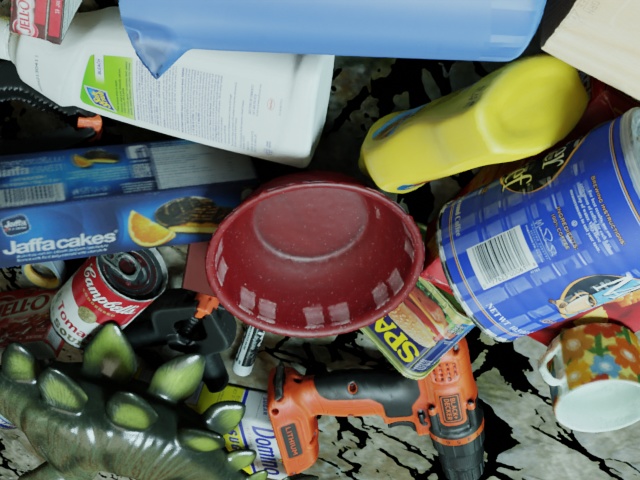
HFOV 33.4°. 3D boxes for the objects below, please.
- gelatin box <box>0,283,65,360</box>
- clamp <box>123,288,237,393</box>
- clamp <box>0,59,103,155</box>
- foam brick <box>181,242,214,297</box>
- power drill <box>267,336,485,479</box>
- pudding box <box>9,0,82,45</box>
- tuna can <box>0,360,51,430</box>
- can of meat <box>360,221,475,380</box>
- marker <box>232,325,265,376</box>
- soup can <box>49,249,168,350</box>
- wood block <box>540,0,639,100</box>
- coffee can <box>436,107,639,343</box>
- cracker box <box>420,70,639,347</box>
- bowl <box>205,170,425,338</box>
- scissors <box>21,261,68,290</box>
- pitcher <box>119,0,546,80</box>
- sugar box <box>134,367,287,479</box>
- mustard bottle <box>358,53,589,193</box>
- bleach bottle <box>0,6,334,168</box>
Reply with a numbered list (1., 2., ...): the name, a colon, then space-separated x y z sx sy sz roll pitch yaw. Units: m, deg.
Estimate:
1. gelatin box: -0.274 0.078 0.994 0.089 0.073 0.030 -8 131 23
2. clamp: -0.131 0.082 0.970 0.120 0.039 0.172 16 146 -4
3. clamp: -0.272 -0.105 0.809 0.209 0.164 0.036 -2 169 -10
4. foam brick: -0.080 0.004 0.883 0.051 0.053 0.078 17 134 0
5. power drill: 0.054 0.164 0.971 0.188 0.057 0.184 -10 123 6
6. pudding box: -0.162 -0.193 0.676 0.039 0.113 0.090 17 135 -5
7. tuna can: -0.300 0.142 1.054 0.034 0.086 0.086 -20 124 29
8. can of meat: 0.077 0.048 0.858 0.102 0.057 0.084 47 131 9
9. marker: -0.059 0.082 0.975 0.020 0.020 0.121 19 135 -2
10. soup can: -0.189 0.047 0.944 0.068 0.068 0.102 34 133 -17
11. wood block: 0.246 -0.123 0.641 0.206 0.090 0.090 25 135 -8
12. coffee can: 0.159 -0.007 0.670 0.141 0.102 0.102 -28 120 34
13. cracker box: 0.199 -0.014 0.771 0.164 0.072 0.214 29 133 -13
14. bowl: -0.005 0.001 0.799 0.162 0.055 0.162 -3 133 -3
15. scissors: -0.229 0.005 0.925 0.202 0.016 0.096 -11 138 41
16. pitcher: 0.006 -0.179 0.624 0.242 0.145 0.149 4 133 -5
17. sugar box: -0.103 0.186 1.067 0.176 0.048 0.093 12 134 7
18. mustard bottle: 0.084 -0.070 0.726 0.192 0.096 0.058 -15 104 59
19. bleach bottle: -0.119 -0.127 0.764 0.251 0.068 0.103 14 134 6
